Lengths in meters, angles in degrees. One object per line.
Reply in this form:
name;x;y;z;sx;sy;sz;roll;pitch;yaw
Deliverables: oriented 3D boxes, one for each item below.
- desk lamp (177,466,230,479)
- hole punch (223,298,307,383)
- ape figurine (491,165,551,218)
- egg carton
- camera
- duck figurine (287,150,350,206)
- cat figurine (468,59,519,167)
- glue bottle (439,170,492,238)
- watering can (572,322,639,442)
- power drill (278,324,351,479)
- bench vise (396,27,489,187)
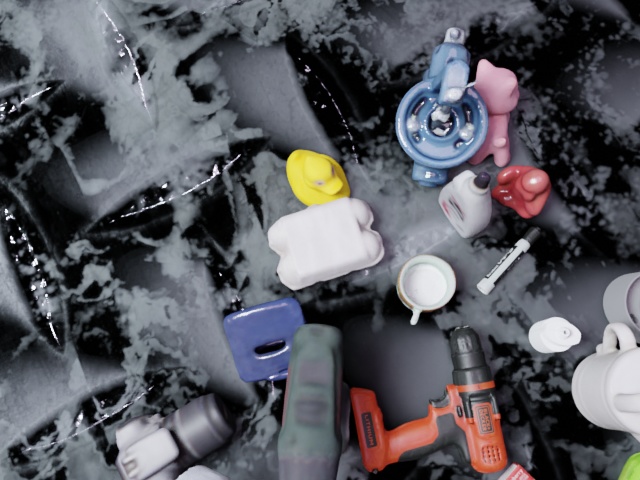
desk lamp;-0.071;0.337;0.642;0.203;0.213;0.118;19;79;8
hole punch;-0.062;0.134;0.752;0.108;0.091;0.101;-16;76;0
ape figurine;0.283;-0.072;0.780;0.076;0.092;0.078;-14;76;0
egg carton;0.007;0.003;0.790;0.150;0.069;0.107;-19;76;-1
camera;-0.172;0.269;0.722;0.137;0.101;0.143;-31;77;-4
duck figurine;-0.005;-0.093;0.805;0.104;0.086;0.077;44;83;12
cat figurine;0.244;-0.180;0.795;0.067;0.118;0.128;0;77;4
glue bottle;0.194;-0.056;0.740;0.037;0.173;0.078;-34;77;-4
watering can;0.381;0.182;0.662;0.101;0.194;0.172;-37;77;-5
power drill;-0.004;0.218;0.669;0.075;0.208;0.230;1;77;4
bench vise;0.156;-0.195;0.751;0.121;0.220;0.207;-8;76;2
